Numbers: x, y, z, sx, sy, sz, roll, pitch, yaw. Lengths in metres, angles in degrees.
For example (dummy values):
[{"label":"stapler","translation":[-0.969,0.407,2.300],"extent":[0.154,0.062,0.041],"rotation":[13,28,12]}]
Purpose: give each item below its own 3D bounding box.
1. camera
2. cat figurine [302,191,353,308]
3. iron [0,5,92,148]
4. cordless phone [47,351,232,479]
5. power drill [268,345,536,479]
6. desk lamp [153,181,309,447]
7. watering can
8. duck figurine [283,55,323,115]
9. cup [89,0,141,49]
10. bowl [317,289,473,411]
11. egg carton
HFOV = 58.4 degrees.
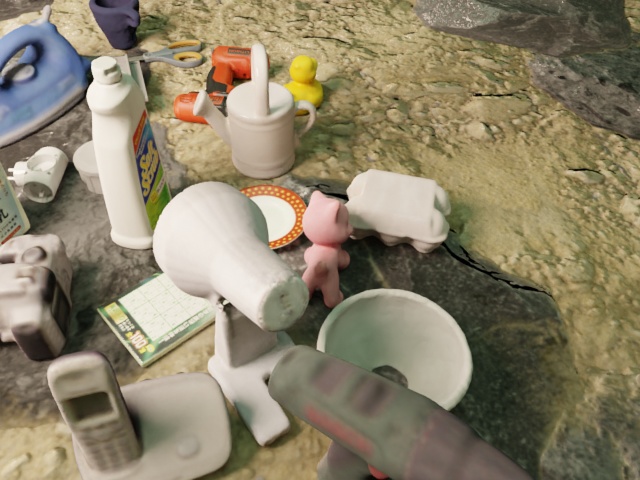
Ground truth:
[{"label":"camera","translation":[-0.372,0.063,0.667],"extent":[0.137,0.101,0.143],"rotation":[-7,49,-9]},{"label":"cat figurine","translation":[0.007,0.003,0.727],"extent":[0.067,0.118,0.128],"rotation":[6,48,4]},{"label":"iron","translation":[-0.493,-0.266,0.931],"extent":[0.118,0.141,0.258],"rotation":[17,49,12]},{"label":"cordless phone","translation":[-0.163,0.158,0.533],"extent":[0.148,0.185,0.094],"rotation":[-14,50,-14]},{"label":"power drill","translation":[0.057,0.191,0.498],"extent":[0.229,0.208,0.076],"rotation":[28,53,21]},{"label":"desk lamp","translation":[-0.074,0.069,0.599],"extent":[0.118,0.214,0.202],"rotation":[-28,55,-25]},{"label":"watering can","translation":[-0.095,-0.192,0.847],"extent":[0.173,0.194,0.100],"rotation":[-21,52,-20]},{"label":"duck figurine","translation":[-0.033,-0.277,0.999],"extent":[0.077,0.086,0.105],"rotation":[22,51,17]},{"label":"cup","translation":[-0.378,-0.415,1.102],"extent":[0.117,0.095,0.092],"rotation":[33,55,24]},{"label":"bowl","translation":[0.078,0.140,0.635],"extent":[0.167,0.075,0.167],"rotation":[1,48,-1]},{"label":"egg carton","translation":[0.107,-0.041,0.804],"extent":[0.150,0.069,0.107],"rotation":[10,48,7]}]
